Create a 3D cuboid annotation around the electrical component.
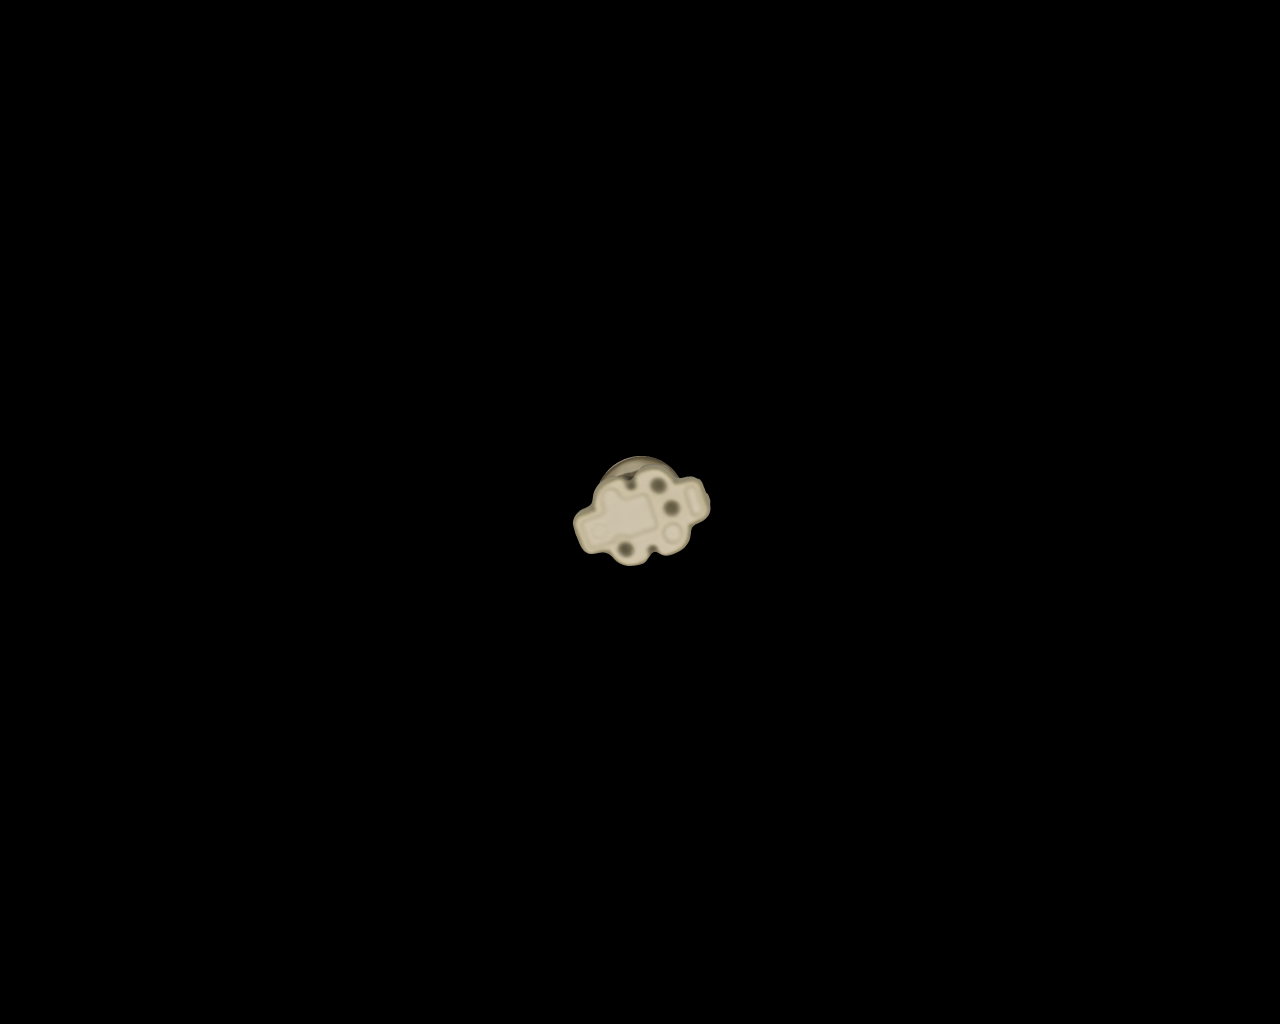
[{"bbox_3d":[0.001,-0.003,0.650,0.078,0.058,0.057,-18,11,4],"label":"electrical component"}]
